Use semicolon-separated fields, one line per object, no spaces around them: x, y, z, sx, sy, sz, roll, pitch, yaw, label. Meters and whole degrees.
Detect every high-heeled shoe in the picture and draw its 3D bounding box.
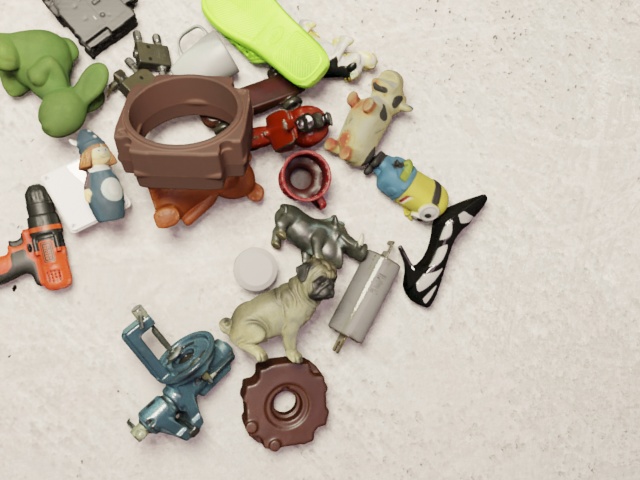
0.265;0.022;1.087;0.249;0.086;0.145;-32;102;-7;high-heeled shoe

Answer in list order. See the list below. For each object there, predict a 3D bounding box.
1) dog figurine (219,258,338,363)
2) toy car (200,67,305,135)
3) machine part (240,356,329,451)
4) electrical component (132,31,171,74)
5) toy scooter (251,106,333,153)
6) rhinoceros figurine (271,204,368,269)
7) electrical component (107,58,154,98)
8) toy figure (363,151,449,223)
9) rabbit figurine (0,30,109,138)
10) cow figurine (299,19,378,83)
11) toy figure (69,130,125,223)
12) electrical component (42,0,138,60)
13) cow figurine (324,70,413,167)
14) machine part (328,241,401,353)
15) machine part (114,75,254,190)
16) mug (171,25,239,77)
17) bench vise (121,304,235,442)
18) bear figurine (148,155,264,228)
-0.073;0.105;0.951;0.172;0.121;0.190;8;113;-30;dog figurine
-0.126;-0.257;0.997;0.202;0.053;0.089;-24;76;-14;toy car
-0.066;0.307;1.021;0.179;0.056;0.179;0;90;-15;machine part
-0.300;-0.325;0.954;0.063;0.021;0.094;-6;77;-37;electrical component
-0.047;-0.201;0.961;0.184;0.135;0.075;-19;95;-27;toy scooter
-0.002;-0.003;1.021;0.190;0.073;0.112;25;63;-4;rhinoceros figurine
-0.326;-0.264;0.955;0.102;0.045;0.078;41;54;-14;electrical component
0.176;-0.108;1.060;0.180;0.082;0.089;39;84;-9;toy figure
-0.436;-0.246;0.892;0.159;0.121;0.170;-21;81;-34;rabbit figurine
0.024;-0.341;1.024;0.167;0.068;0.098;20;92;-10;cow figurine
-0.359;-0.107;0.881;0.058;0.064;0.154;-10;97;9;toy figure
-0.385;-0.401;0.929;0.134;0.058;0.115;-44;102;-9;electrical component
0.103;-0.231;1.029;0.127;0.086;0.194;17;101;-52;cow figurine
0.087;0.109;1.042;0.079;0.079;0.243;30;85;-13;machine part
-0.213;-0.179;0.864;0.201;0.087;0.201;2;53;-1;machine part
-0.217;-0.320;0.960;0.107;0.081;0.109;-35;104;-1;mug
-0.267;0.220;0.926;0.224;0.129;0.240;-38;117;-18;bench vise
-0.200;-0.096;0.945;0.196;0.132;0.120;-15;93;-7;bear figurine
